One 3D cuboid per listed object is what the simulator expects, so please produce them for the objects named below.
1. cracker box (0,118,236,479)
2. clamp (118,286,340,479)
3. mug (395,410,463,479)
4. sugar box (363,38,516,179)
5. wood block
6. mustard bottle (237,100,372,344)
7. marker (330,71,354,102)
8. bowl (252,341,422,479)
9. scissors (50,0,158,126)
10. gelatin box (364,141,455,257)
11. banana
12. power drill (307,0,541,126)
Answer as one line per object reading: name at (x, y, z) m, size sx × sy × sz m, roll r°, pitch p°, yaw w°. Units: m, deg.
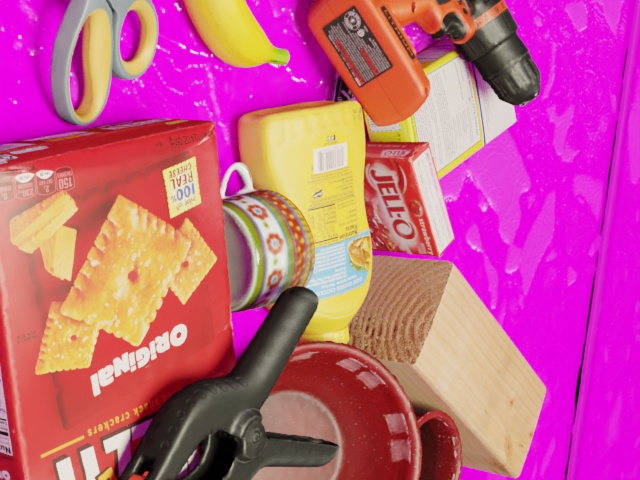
cracker box at (-0.124, 0.048, 0.596) m, size 0.163 × 0.072 × 0.214 m, roll -19°, pitch 109°, yaw -50°
clamp at (-0.045, 0.116, 0.621) m, size 0.171 × 0.039 × 0.120 m, roll -38°, pitch 118°, yaw -40°
mug at (0.059, 0.173, 0.835) m, size 0.117 × 0.082 × 0.093 m, roll 6°, pitch 88°, yaw -52°
sugar box at (0.103, -0.113, 0.895) m, size 0.175 × 0.048 × 0.093 m, roll -36°, pitch 120°, yaw -48°
wood block at (0.099, 0.106, 0.874) m, size 0.206 × 0.091 × 0.090 m, roll 48°, pitch 57°, yaw -43°
mustard bottle at (-0.005, 0.001, 0.754) m, size 0.096 × 0.058 × 0.191 m, roll -17°, pitch 107°, yaw -44°
marker at (0.016, -0.103, 0.805) m, size 0.020 × 0.020 × 0.121 m, roll 18°, pitch 79°, yaw -51°
bowl at (-0.011, 0.150, 0.739) m, size 0.161 × 0.055 × 0.162 m, roll 3°, pitch 84°, yaw -28°
scissors at (-0.111, -0.160, 0.584) m, size 0.096 × 0.016 × 0.202 m, roll -34°, pitch 142°, yaw -59°
gelatin box at (0.057, -0.032, 0.819) m, size 0.030 × 0.073 × 0.089 m, roll -45°, pitch 127°, yaw -39°
banana at (-0.072, -0.187, 0.674) m, size 0.069 × 0.037 × 0.198 m, roll -64°, pitch 142°, yaw -53°
power drill at (0.084, -0.156, 0.807) m, size 0.184 × 0.057 × 0.187 m, roll 54°, pitch 41°, yaw -6°
